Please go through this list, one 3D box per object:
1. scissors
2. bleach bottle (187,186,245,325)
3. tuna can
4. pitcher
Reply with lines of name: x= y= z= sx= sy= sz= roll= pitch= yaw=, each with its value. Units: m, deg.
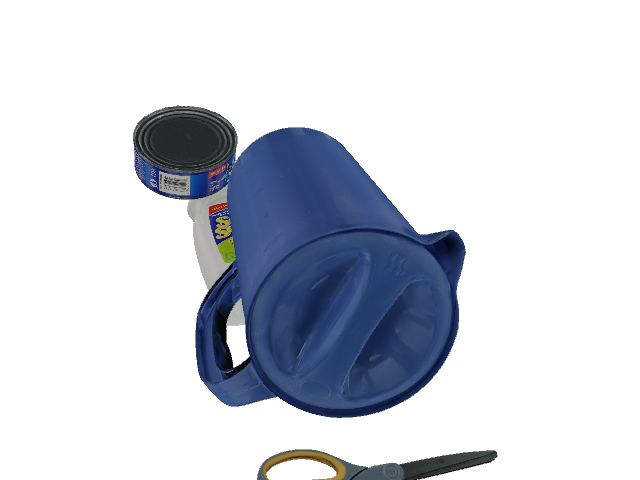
scissors: x=0.050 y=0.204 z=0.848 sx=0.201 sy=0.096 sz=0.016 roll=4 pitch=-44 yaw=-7
bleach bottle: x=-0.101 y=0.000 z=1.182 sx=0.102 sy=0.068 sz=0.251 roll=-7 pitch=29 yaw=-19
tuna can: x=-0.113 y=-0.073 z=0.889 sx=0.086 sy=0.034 sz=0.086 roll=4 pitch=44 yaw=-4
pitcher: x=-0.010 y=0.012 z=0.751 sx=0.149 sy=0.145 sz=0.243 roll=6 pitch=22 yaw=-14
